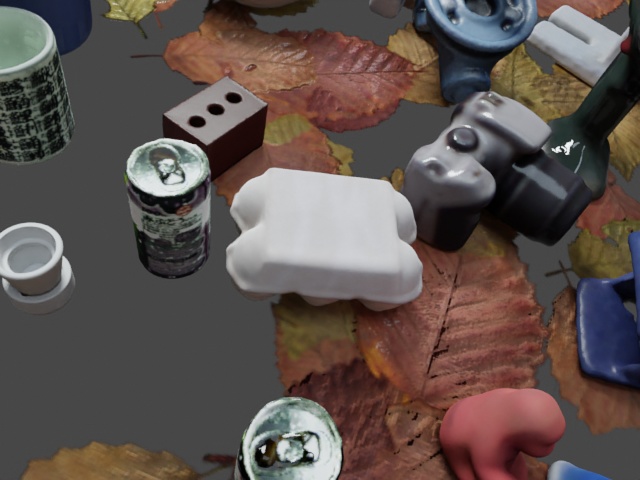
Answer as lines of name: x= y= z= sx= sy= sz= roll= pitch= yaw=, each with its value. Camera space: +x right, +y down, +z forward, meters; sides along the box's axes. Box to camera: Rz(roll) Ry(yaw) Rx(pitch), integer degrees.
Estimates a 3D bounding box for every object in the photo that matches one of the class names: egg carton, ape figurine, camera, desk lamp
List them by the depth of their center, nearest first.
ape figurine: x=0.124 y=0.126 z=0.371 sx=0.076 sy=0.092 sz=0.078 roll=38 pitch=57 yaw=15
egg carton: x=0.004 y=0.002 z=0.445 sx=0.150 sy=0.069 sz=0.107 roll=5 pitch=55 yaw=-9
camera: x=0.160 y=-0.053 z=0.498 sx=0.136 sy=0.101 sz=0.143 roll=38 pitch=56 yaw=14
desk lamp: x=0.371 y=-0.265 z=0.622 sx=0.203 sy=0.213 sz=0.118 roll=40 pitch=57 yaw=16

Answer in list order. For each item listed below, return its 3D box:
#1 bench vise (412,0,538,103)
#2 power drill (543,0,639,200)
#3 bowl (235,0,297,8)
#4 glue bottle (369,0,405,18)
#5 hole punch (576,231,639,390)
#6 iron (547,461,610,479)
bench vise: x=0.153 y=-0.281 z=0.581 sx=0.122 sy=0.220 sz=0.207 roll=-11 pitch=59 yaw=-19
power drill: x=0.280 y=-0.138 z=0.517 sx=0.075 sy=0.208 sz=0.230 roll=23 pitch=54 yaw=5
bowl: x=-0.069 y=-0.314 z=0.645 sx=0.167 sy=0.075 sz=0.167 roll=6 pitch=55 yaw=-8
glue bottle: x=0.100 y=-0.343 z=0.641 sx=0.037 sy=0.173 sz=0.078 roll=24 pitch=54 yaw=5
hole punch: x=0.269 y=0.059 z=0.450 sx=0.101 sy=0.091 sz=0.109 roll=17 pitch=54 yaw=-1
iron: x=0.207 y=0.228 z=0.288 sx=0.119 sy=0.141 sz=0.258 roll=-6 pitch=57 yaw=-16
